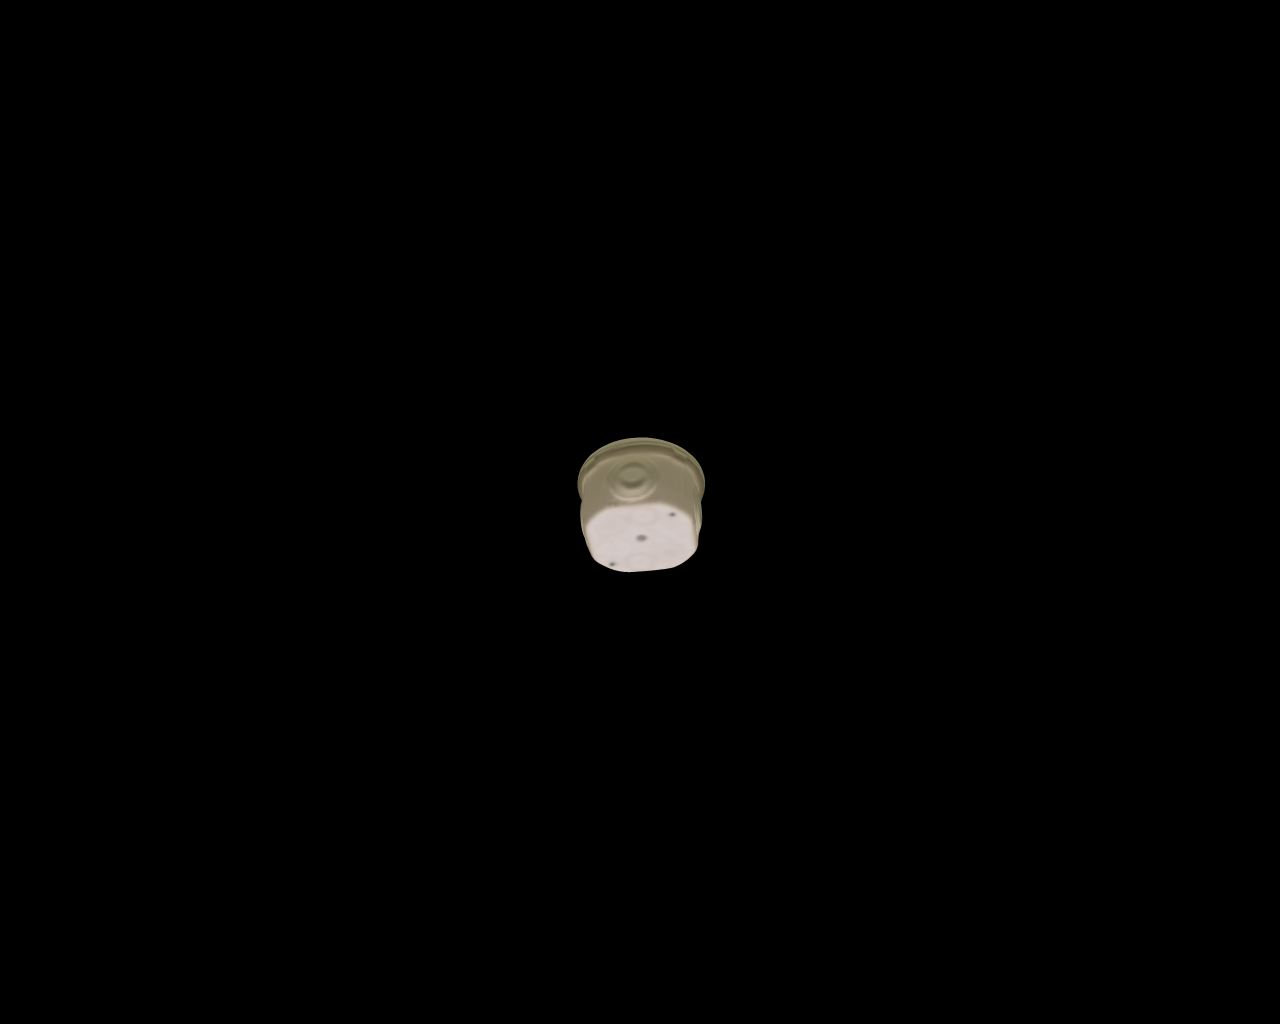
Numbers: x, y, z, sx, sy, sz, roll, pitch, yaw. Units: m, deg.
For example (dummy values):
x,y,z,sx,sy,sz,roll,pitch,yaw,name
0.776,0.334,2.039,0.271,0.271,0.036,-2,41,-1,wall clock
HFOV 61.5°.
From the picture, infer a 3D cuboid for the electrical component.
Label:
x,y,z,sx,sy,sz,roll,pitch,yaw,name
0.001,-0.003,0.650,0.080,0.051,0.080,0,-40,0,electrical component
